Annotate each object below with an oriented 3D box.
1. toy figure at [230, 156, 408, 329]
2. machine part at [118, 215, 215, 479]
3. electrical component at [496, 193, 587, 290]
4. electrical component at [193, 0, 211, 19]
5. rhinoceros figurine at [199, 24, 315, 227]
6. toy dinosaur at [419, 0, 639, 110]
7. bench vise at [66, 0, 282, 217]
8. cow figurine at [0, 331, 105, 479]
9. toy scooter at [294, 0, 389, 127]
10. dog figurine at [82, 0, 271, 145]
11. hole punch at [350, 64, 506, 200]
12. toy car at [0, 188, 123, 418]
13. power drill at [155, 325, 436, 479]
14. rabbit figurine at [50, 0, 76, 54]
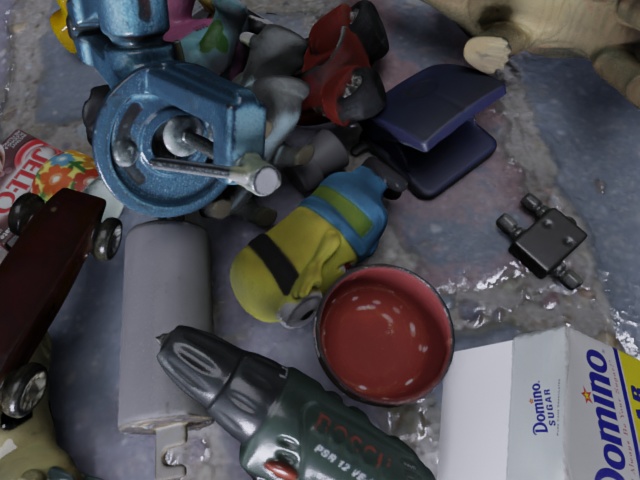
[{"bbox_3d":[-0.001,0.000,0.484,0.089,0.082,0.180,32,74,29],"label":"toy figure"},{"bbox_3d":[-0.129,0.072,0.458,0.079,0.079,0.243,-8,65,0],"label":"machine part"},{"bbox_3d":[0.213,0.001,0.500,0.063,0.021,0.094,-36,67,-14],"label":"electrical component"},{"bbox_3d":[-0.160,-0.251,0.633,0.119,0.047,0.075,-42,68,-17],"label":"electrical component"},{"bbox_3d":[-0.062,-0.103,0.505,0.112,0.073,0.190,44,115,45],"label":"rhinoceros figurine"},{"bbox_3d":[0.199,-0.237,0.541,0.472,0.105,0.198,26,35,10],"label":"toy dinosaur"},{"bbox_3d":[-0.102,-0.103,0.384,0.129,0.223,0.241,-9,29,-38],"label":"bench vise"},{"bbox_3d":[-0.246,0.153,0.425,0.127,0.085,0.195,-17,60,-3],"label":"cow figurine"},{"bbox_3d":[0.002,-0.174,0.568,0.135,0.075,0.184,-17,45,26],"label":"toy scooter"},{"bbox_3d":[-0.144,-0.154,0.561,0.109,0.191,0.219,38,106,16],"label":"dog figurine"},{"bbox_3d":[0.108,-0.121,0.532,0.142,0.092,0.116,-38,64,-10],"label":"hole punch"},{"bbox_3d":[-0.231,0.043,0.425,0.089,0.053,0.202,14,53,0],"label":"toy car"},{"bbox_3d":[-0.044,0.193,0.370,0.232,0.086,0.207,26,65,-9],"label":"power drill"},{"bbox_3d":[-0.261,-0.329,0.643,0.162,0.121,0.173,-24,46,0],"label":"rabbit figurine"}]
